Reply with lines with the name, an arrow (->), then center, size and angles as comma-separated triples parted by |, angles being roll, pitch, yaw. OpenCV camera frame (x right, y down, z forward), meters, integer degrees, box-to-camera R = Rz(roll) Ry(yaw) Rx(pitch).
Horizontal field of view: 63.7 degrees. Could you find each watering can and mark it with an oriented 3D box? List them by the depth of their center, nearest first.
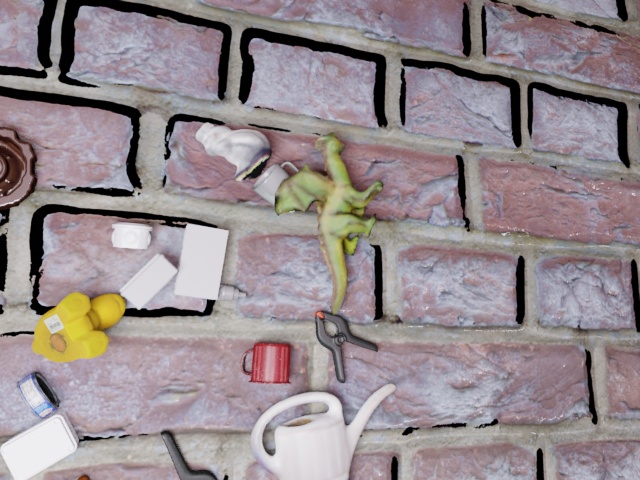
watering can -> 0.024, 0.440, 1.121 | 0.348, 0.103, 0.225 | -6, 84, -19

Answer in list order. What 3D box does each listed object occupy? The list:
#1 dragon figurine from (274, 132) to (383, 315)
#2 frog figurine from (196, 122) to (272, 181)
dragon figurine -> 0.004, -0.059, 1.177 | 0.241, 0.121, 0.416 | 22, 73, -19
frog figurine -> -0.191, -0.217, 1.158 | 0.160, 0.120, 0.139 | 48, 38, 3
